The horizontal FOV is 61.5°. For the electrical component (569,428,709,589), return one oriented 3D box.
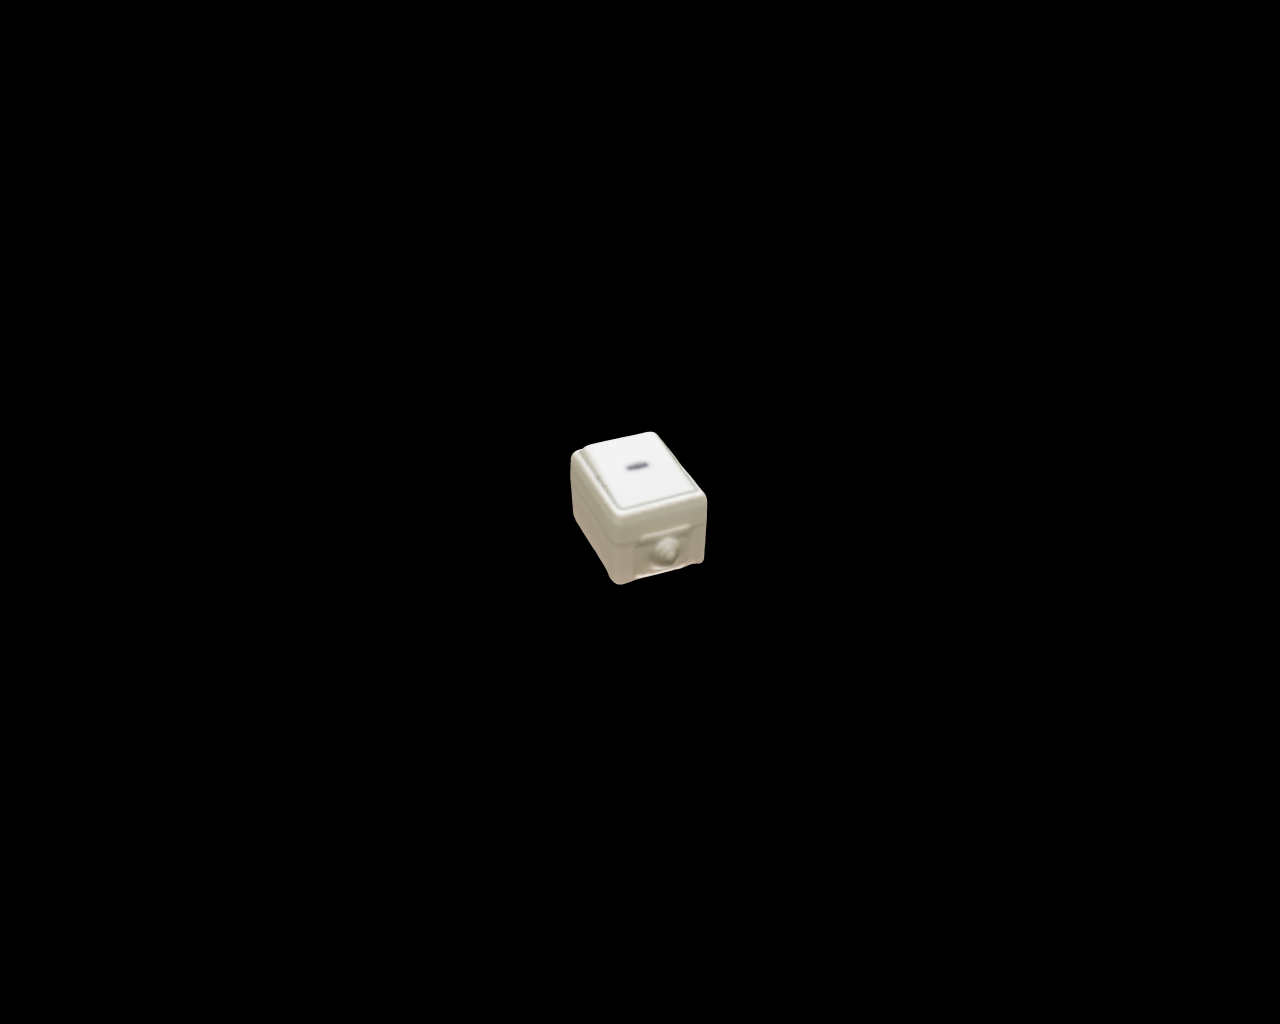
[{"bbox_3d":[0.001,-0.003,0.650,0.062,0.061,0.096,-13,38,-18],"label":"electrical component"}]
